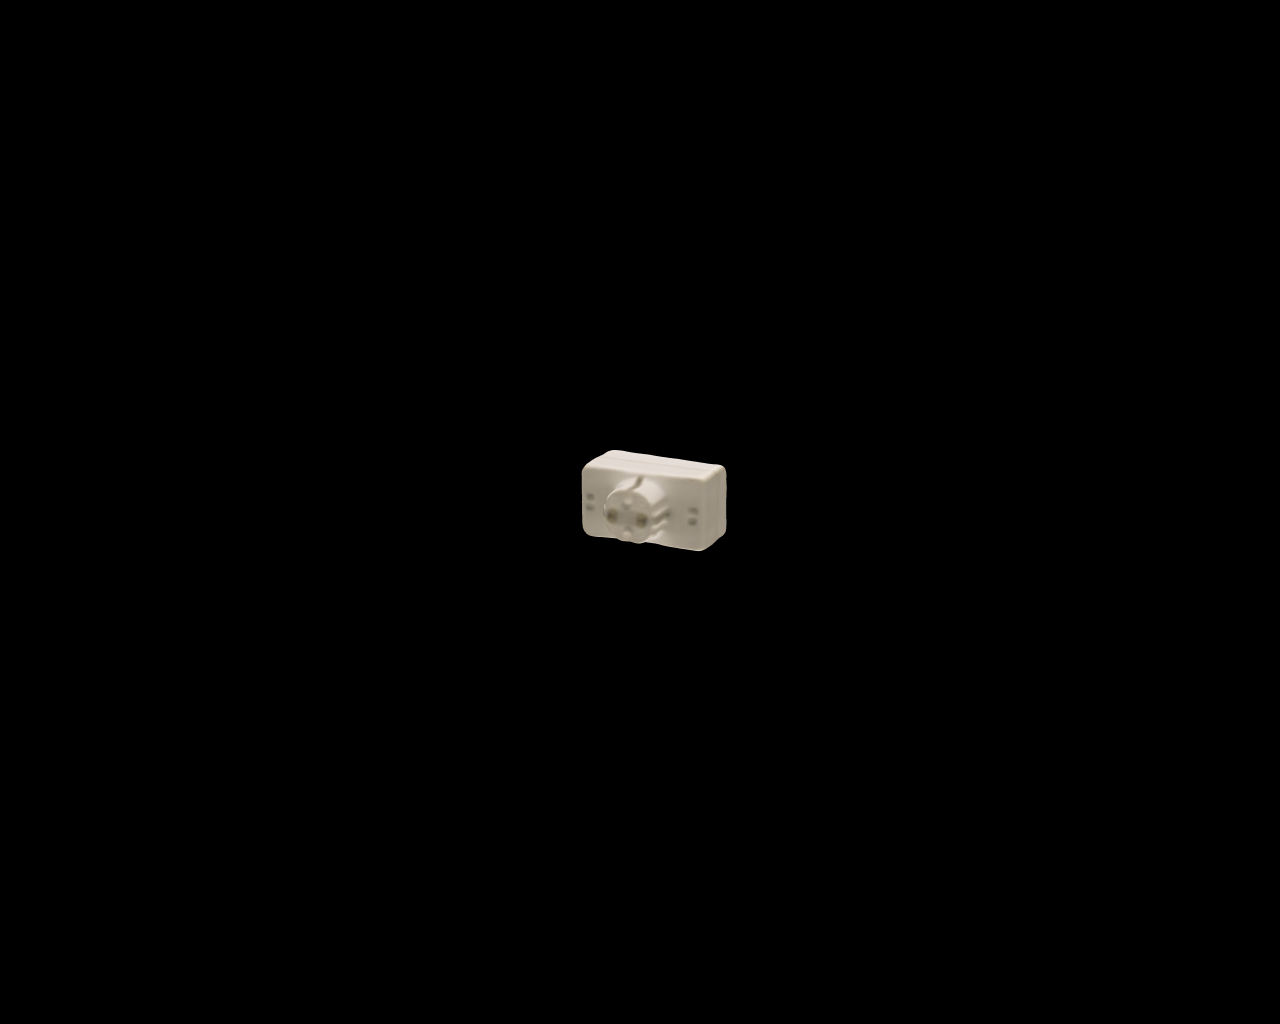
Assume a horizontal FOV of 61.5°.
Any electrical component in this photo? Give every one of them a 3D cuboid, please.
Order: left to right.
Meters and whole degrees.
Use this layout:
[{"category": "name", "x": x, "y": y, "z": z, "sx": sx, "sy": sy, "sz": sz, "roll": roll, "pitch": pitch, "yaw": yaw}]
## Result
[{"category": "electrical component", "x": 0.001, "y": -0.003, "z": 0.650, "sx": 0.083, "sy": 0.047, "sz": 0.076, "roll": 8, "pitch": 20, "yaw": 24}]
